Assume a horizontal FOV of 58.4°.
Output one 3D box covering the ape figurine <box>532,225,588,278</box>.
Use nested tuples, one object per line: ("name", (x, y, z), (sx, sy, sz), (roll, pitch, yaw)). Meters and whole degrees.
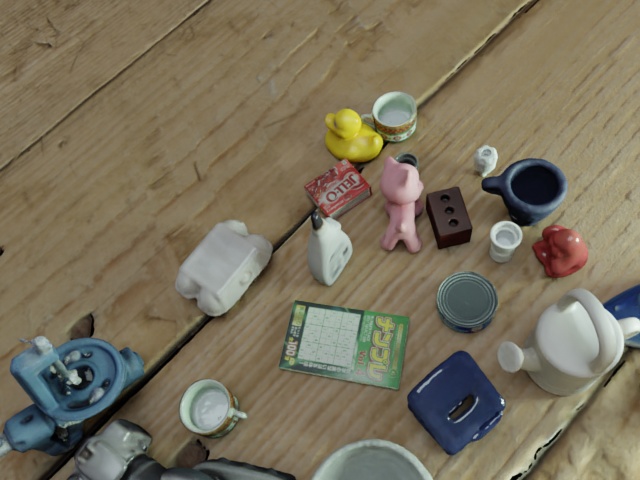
("ape figurine", (0.345, 0.011, 0.813), (0.076, 0.092, 0.078), (16, 68, 17))

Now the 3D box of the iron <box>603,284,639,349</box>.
("iron", (0.483, 0.077, 0.729), (0.258, 0.142, 0.118), (-7, 63, 6))

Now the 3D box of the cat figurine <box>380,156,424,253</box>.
("cat figurine", (0.124, -0.060, 0.872), (0.067, 0.118, 0.128), (0, 64, 10))

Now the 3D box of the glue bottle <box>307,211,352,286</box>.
("glue bottle", (0.008, 0.003, 0.830), (0.037, 0.173, 0.078), (29, 72, 22))

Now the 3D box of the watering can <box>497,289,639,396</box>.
("watering can", (0.309, 0.128, 0.705), (0.173, 0.194, 0.100), (-36, 64, -8))

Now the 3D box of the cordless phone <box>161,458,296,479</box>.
("cordless phone", (-0.106, 0.314, 0.692), (0.147, 0.185, 0.094), (3, 65, 12))

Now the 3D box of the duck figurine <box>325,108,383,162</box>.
("duck figurine", (0.053, -0.182, 0.962), (0.104, 0.086, 0.077), (21, 70, 19))

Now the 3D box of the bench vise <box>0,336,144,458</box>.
("bench vise", (-0.354, 0.212, 0.764), (0.121, 0.220, 0.207), (26, 71, 21))

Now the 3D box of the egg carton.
("egg carton", (-0.149, 0.043, 0.896), (0.107, 0.069, 0.150), (30, 73, 22))

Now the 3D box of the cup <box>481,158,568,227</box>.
("cup", (0.298, -0.062, 0.855), (0.117, 0.095, 0.092), (6, 65, 13))

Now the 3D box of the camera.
("camera", (-0.264, 0.330, 0.759), (0.136, 0.101, 0.143), (27, 72, 21))

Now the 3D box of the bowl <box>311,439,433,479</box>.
("bowl", (0.067, 0.339, 0.711), (0.167, 0.075, 0.167), (-4, 64, 8))

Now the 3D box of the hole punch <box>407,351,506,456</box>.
("hole punch", (0.179, 0.212, 0.744), (0.109, 0.091, 0.101), (-38, 64, -9))
